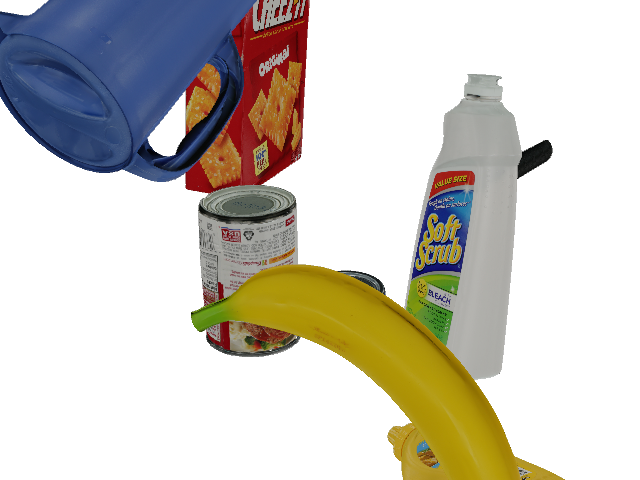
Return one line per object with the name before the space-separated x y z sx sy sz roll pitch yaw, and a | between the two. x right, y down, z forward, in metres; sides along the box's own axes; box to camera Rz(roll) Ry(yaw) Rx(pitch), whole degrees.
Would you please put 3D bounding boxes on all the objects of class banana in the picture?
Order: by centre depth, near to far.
banana | 0.033 0.069 0.529 0.198 0.070 0.037 36 23 5

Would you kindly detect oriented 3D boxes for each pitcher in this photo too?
pitcher | -0.135 -0.171 0.873 0.145 0.149 0.242 16 52 27

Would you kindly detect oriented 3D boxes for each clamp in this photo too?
clamp | 0.169 -0.075 1.159 0.120 0.039 0.171 23 49 19

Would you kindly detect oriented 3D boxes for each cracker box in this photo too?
cracker box | -0.069 -0.167 1.063 0.072 0.214 0.164 11 22 18

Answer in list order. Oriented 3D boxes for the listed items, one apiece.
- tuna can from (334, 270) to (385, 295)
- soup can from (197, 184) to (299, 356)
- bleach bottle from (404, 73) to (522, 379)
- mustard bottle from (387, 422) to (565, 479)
tuna can | 0.025 0.064 1.093 0.086 0.034 0.086 -2 25 1
soup can | -0.049 0.020 0.737 0.068 0.102 0.068 -1 22 0
bleach bottle | 0.121 -0.015 0.904 0.068 0.251 0.103 -4 15 -30
mustard bottle | 0.134 0.218 1.006 0.096 0.058 0.192 -15 24 -37
